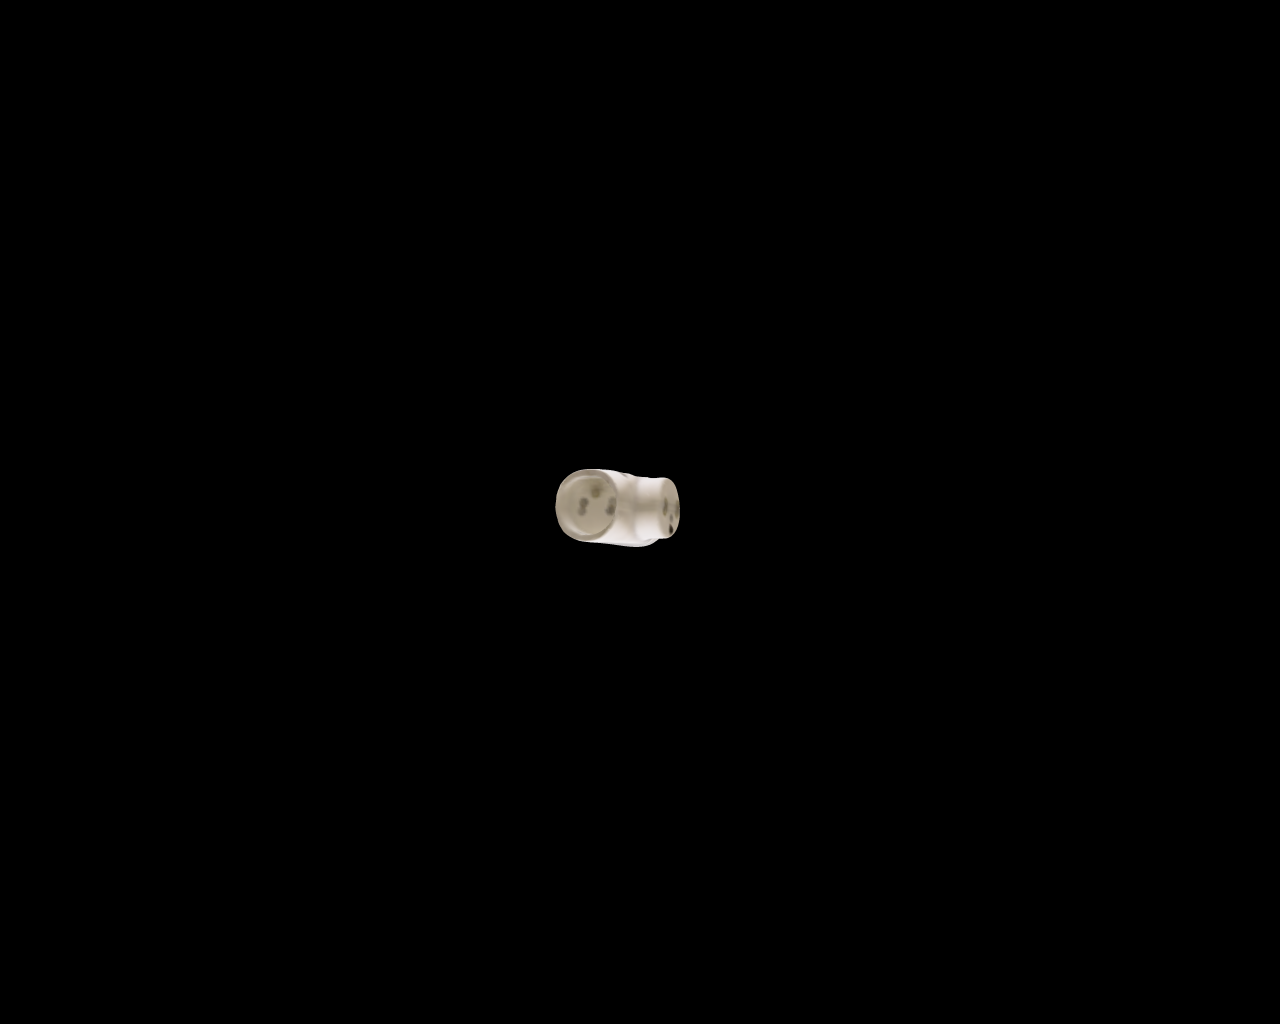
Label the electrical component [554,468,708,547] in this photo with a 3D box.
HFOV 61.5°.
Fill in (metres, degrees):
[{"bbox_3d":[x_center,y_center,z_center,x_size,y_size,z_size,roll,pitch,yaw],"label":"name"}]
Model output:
[{"bbox_3d":[0.001,-0.003,0.650,0.079,0.044,0.077,-2,-5,24],"label":"electrical component"}]
